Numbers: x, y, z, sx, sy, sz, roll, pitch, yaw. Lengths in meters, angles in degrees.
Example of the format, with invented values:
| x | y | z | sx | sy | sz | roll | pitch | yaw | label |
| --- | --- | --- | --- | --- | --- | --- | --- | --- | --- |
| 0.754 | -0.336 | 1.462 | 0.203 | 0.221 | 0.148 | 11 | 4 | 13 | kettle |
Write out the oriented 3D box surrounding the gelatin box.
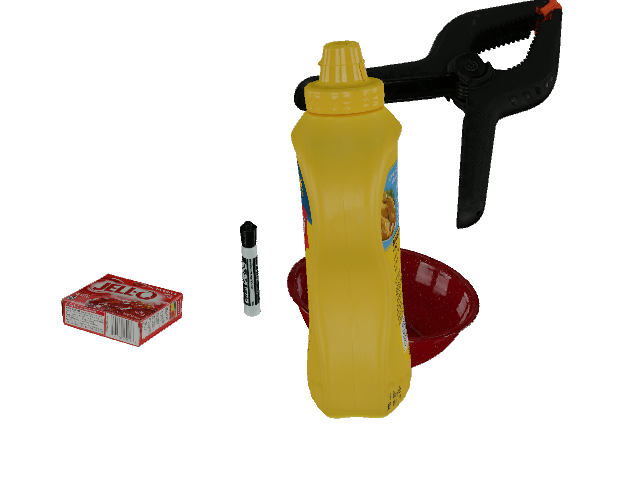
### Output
| x | y | z | sx | sy | sz | roll | pitch | yaw | label |
| --- | --- | --- | --- | --- | --- | --- | --- | --- | --- |
| -0.186 | 0.063 | 1.003 | 0.089 | 0.030 | 0.073 | 14 | 23 | 23 | gelatin box |

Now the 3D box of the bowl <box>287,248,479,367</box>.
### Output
| x | y | z | sx | sy | sz | roll | pitch | yaw | label |
| --- | --- | --- | --- | --- | --- | --- | --- | --- | --- |
| 0.050 | 0.063 | 0.902 | 0.162 | 0.055 | 0.162 | 5 | 27 | -3 | bowl |

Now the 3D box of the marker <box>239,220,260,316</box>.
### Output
| x | y | z | sx | sy | sz | roll | pitch | yaw | label |
| --- | --- | --- | --- | --- | --- | --- | --- | --- | --- |
| -0.079 | 0.031 | 1.194 | 0.020 | 0.121 | 0.020 | 0 | 33 | 0 | marker |

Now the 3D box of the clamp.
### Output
| x | y | z | sx | sy | sz | roll | pitch | yaw | label |
| --- | --- | --- | --- | --- | --- | --- | --- | --- | --- |
| 0.110 | -0.104 | 0.762 | 0.209 | 0.165 | 0.036 | -33 | -27 | -21 | clamp |

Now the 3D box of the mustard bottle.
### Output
| x | y | z | sx | sy | sz | roll | pitch | yaw | label |
| --- | --- | --- | --- | --- | --- | --- | --- | --- | --- |
| 0.017 | -0.009 | 0.568 | 0.058 | 0.192 | 0.096 | -1 | 19 | 7 | mustard bottle |
